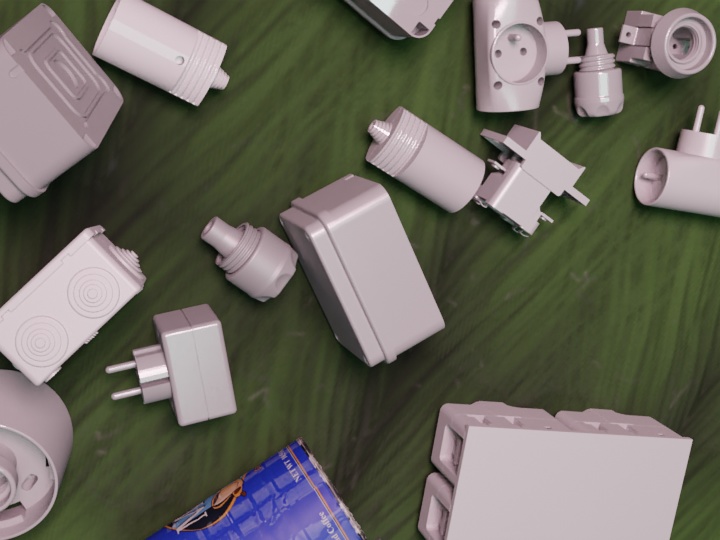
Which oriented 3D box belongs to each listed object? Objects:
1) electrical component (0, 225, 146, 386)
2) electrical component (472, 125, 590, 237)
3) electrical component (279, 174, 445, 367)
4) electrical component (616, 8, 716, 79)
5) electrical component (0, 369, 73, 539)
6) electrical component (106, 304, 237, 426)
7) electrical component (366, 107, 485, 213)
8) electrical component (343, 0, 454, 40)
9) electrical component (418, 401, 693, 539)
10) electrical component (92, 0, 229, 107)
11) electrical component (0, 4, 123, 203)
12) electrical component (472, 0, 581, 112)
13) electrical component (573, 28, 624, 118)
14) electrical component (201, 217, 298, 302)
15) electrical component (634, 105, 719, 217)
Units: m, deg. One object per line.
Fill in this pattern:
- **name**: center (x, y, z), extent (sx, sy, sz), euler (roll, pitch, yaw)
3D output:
- **electrical component**: center (-0.178, 0.021, 0.657), extent (0.100, 0.100, 0.048), euler (-44, 99, -4)
- **electrical component**: center (0.117, -0.062, 0.763), extent (0.081, 0.042, 0.063), euler (34, 92, -21)
- **electrical component**: center (0.000, 0.000, 0.720), extent (0.057, 0.078, 0.113), euler (-29, 110, -12)
- **electrical component**: center (0.219, -0.161, 0.765), extent (0.066, 0.055, 0.048), euler (8, 100, -20)
- **electrical component**: center (-0.238, 0.122, 0.692), extent (0.099, 0.064, 0.099), euler (-4, 115, -8)
- **electrical component**: center (-0.128, 0.066, 0.710), extent (0.077, 0.047, 0.065), euler (-13, 106, -15)
- **electrical component**: center (0.040, -0.077, 0.733), extent (0.081, 0.043, 0.043), euler (30, 92, -21)
- **electrical component**: center (0.011, -0.208, 0.685), extent (0.113, 0.057, 0.078), euler (36, 90, -22)
- **electrical component**: center (0.145, 0.162, 0.815), extent (0.186, 0.060, 0.105), euler (6, 101, -19)
- **electrical component**: center (-0.119, -0.134, 0.668), extent (0.081, 0.043, 0.043), euler (25, 94, -22)
- **electrical component**: center (-0.188, -0.096, 0.614), extent (0.057, 0.113, 0.078), euler (-33, 112, 12)
- **electrical component**: center (0.117, -0.151, 0.740), extent (0.079, 0.044, 0.077), euler (-8, 105, -17)
- **electrical component**: center (0.169, -0.141, 0.765), extent (0.035, 0.035, 0.061), euler (-10, 103, -16)
- **electrical component**: center (-0.076, -0.011, 0.712), extent (0.062, 0.043, 0.043), euler (36, 90, -21)
- **electrical component**: center (0.253, -0.082, 0.801), extent (0.077, 0.044, 0.079), euler (7, 100, -19)
